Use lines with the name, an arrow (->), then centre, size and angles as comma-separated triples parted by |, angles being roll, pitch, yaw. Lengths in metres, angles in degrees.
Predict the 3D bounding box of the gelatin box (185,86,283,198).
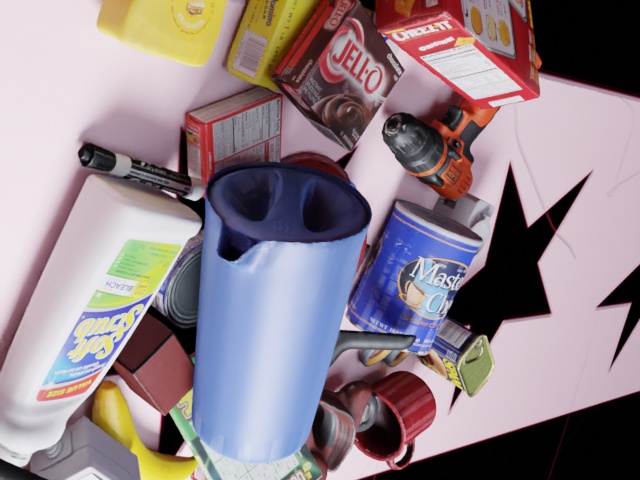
gelatin box -> -0.073, -0.085, 0.912 | 0.089, 0.030, 0.073 | -28, 134, -37

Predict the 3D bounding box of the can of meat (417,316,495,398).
can of meat -> 0.166, 0.140, 1.344 | 0.057, 0.084, 0.102 | -48, 145, -16

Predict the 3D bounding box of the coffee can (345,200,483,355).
coffee can -> 0.102, 0.040, 1.168 | 0.102, 0.103, 0.140 | 9, 109, -54

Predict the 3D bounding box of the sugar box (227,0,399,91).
sugar box -> 0.002, -0.168, 0.928 | 0.175, 0.048, 0.093 | 6, 111, -52

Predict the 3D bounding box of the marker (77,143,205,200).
marker -> -0.141, -0.054, 0.844 | 0.120, 0.020, 0.020 | 17, 102, -48

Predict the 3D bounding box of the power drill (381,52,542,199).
power drill -> 0.149, -0.146, 1.127 | 0.187, 0.057, 0.184 | -56, 150, 1

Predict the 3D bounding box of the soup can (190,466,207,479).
soup can -> -0.076, 0.250, 1.102 | 0.068, 0.102, 0.068 | -31, 137, -35

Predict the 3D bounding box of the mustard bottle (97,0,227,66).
mustard bottle -> -0.087, -0.224, 0.759 | 0.096, 0.058, 0.192 | 7, 110, -54

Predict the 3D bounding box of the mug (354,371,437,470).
mug -> 0.091, 0.221, 1.297 | 0.081, 0.093, 0.117 | -25, 103, -47

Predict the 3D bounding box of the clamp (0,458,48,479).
clamp -> -0.272, 0.164, 0.785 | 0.164, 0.036, 0.210 | -16, 118, -5

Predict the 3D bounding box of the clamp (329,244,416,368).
clamp -> 0.013, 0.097, 1.098 | 0.171, 0.120, 0.039 | -36, 179, -8

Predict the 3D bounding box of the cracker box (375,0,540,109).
cracker box -> 0.122, -0.227, 0.952 | 0.213, 0.072, 0.164 | 21, 63, -56

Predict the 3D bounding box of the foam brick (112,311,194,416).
foam brick -> -0.149, 0.108, 0.942 | 0.051, 0.053, 0.078 | -46, 145, -19

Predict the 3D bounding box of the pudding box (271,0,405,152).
pudding box -> 0.017, -0.139, 0.892 | 0.090, 0.039, 0.113 | -56, 149, -5

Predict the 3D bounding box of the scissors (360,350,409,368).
scissors -> 0.106, 0.085, 1.241 | 0.096, 0.016, 0.202 | -15, 144, -35

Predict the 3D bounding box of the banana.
banana -> -0.169, 0.194, 1.001 | 0.069, 0.037, 0.197 | -63, 149, -17

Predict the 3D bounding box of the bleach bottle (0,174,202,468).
bleach bottle -> -0.193, 0.074, 0.853 | 0.102, 0.068, 0.251 | 12, 108, -57

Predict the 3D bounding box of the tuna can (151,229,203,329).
tuna can -> -0.113, 0.033, 0.946 | 0.086, 0.034, 0.086 | -32, 138, -34

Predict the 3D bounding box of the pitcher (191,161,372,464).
pitcher -> -0.037, 0.061, 0.904 | 0.149, 0.145, 0.243 | 0, 122, -18

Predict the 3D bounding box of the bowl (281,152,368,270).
bowl -> -0.007, 0.001, 1.013 | 0.161, 0.055, 0.162 | -18, 118, -38
